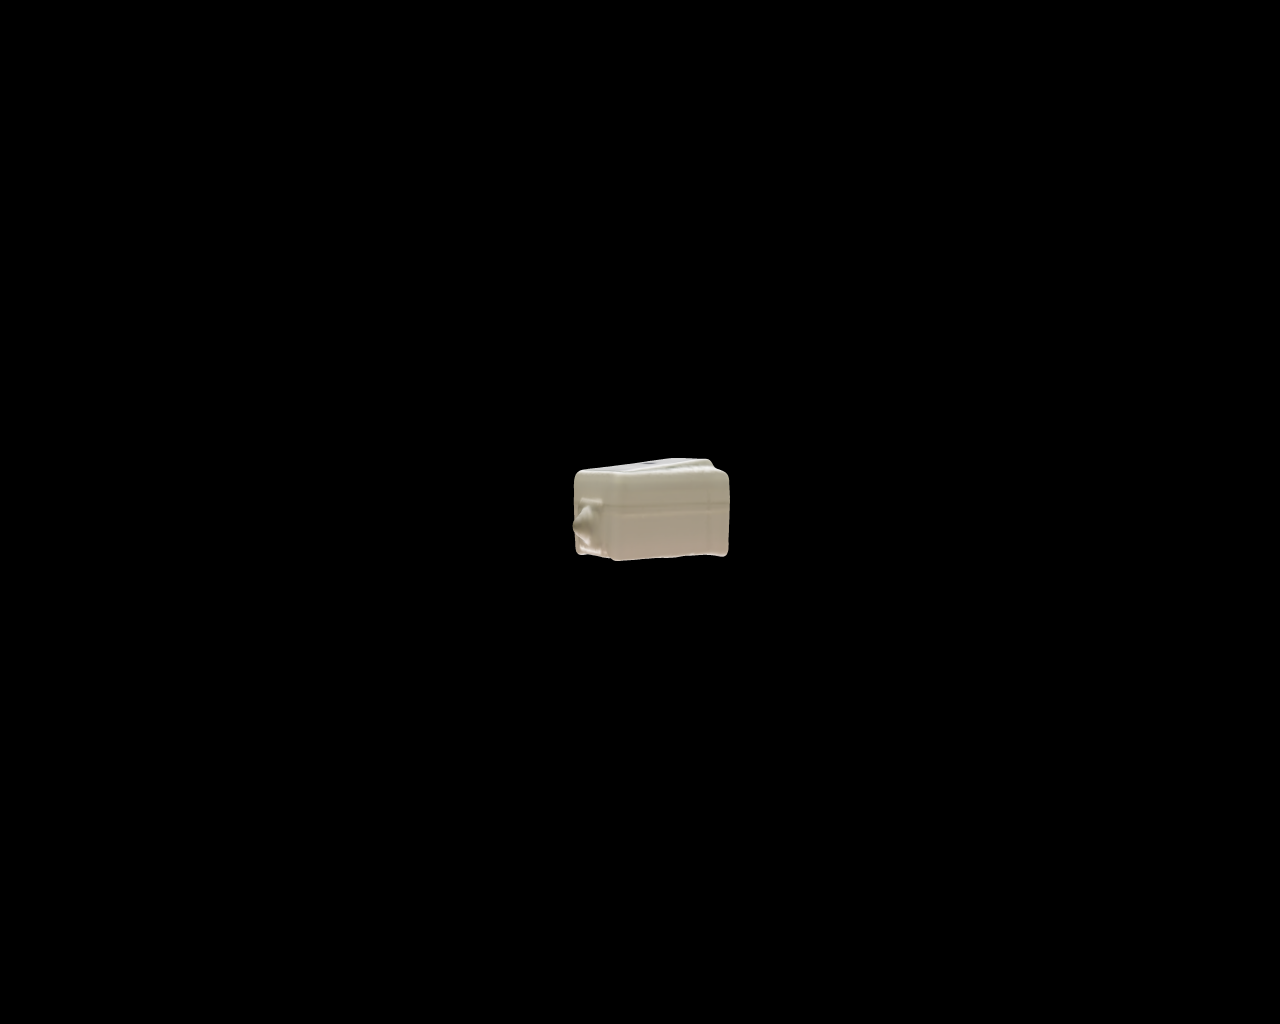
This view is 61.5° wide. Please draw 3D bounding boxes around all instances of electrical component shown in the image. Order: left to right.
[{"bbox_3d":[0.001,-0.003,0.650,0.096,0.061,0.061,-2,4,-27],"label":"electrical component"}]
